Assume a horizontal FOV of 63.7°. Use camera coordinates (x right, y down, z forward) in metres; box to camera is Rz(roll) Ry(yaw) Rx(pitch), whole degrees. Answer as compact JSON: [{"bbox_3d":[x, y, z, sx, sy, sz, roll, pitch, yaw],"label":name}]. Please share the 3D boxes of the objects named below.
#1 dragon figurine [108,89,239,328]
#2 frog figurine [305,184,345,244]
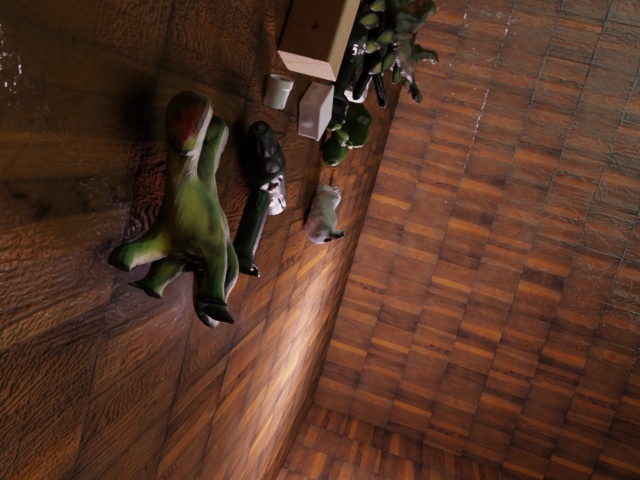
[{"bbox_3d":[-0.137,-0.035,0.629,0.404,0.122,0.246,107,-5,-71],"label":"dragon figurine"},{"bbox_3d":[0.004,-0.073,1.459,0.138,0.122,0.159,-24,94,-67],"label":"frog figurine"}]
